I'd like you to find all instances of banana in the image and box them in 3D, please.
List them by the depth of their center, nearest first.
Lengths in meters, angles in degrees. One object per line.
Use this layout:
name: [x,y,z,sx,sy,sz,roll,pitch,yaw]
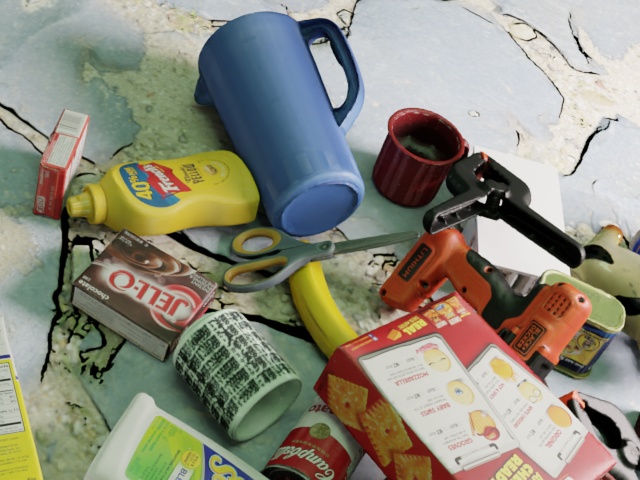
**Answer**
banana: [0.013,0.078,1.076,0.069,0.037,0.198,-5,50,-49]

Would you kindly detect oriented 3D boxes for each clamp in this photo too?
clamp: [0.290,0.221,1.026,0.171,0.039,0.120,39,42,-5]
clamp: [0.190,-0.037,1.117,0.164,0.036,0.210,17,26,0]

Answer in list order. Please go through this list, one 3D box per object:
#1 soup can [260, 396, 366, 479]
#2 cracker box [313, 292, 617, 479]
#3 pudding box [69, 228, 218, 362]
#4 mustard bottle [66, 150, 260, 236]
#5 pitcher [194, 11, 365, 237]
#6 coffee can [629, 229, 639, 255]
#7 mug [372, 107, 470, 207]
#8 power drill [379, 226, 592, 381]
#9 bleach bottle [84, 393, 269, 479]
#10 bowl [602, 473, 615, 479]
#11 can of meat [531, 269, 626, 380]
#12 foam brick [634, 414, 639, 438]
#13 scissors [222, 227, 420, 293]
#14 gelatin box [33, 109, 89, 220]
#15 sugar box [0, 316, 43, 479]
soup can: [-0.001,0.191,0.941,0.068,0.069,0.102,32,45,9]
cracker box: [0.124,0.161,0.926,0.163,0.072,0.214,-20,59,-42]
pudding box: [-0.169,0.052,1.024,0.113,0.039,0.090,29,46,7]
mustard bottle: [-0.166,-0.046,1.102,0.191,0.058,0.096,-10,45,-27]
pitcher: [-0.031,-0.132,1.179,0.144,0.149,0.243,-3,53,-30]
coffee can: [0.439,0.037,1.227,0.102,0.103,0.140,-11,54,-29]
mug: [0.120,-0.094,1.240,0.117,0.082,0.093,-10,53,-28]
power drill: [0.149,0.085,1.063,0.188,0.057,0.184,40,91,32]
bleach bottle: [-0.066,0.230,0.884,0.251,0.068,0.102,28,47,2]
bowl: [0.208,0.265,0.960,0.162,0.055,0.162,11,46,-12]
can of meat: [0.258,0.088,1.123,0.102,0.084,0.057,25,45,2]
foam brick: [0.367,0.196,1.088,0.078,0.053,0.051,31,45,7]
scissors: [-0.007,0.001,1.097,0.201,0.016,0.096,-20,42,-6]
gelatin box: [-0.264,-0.077,1.083,0.030,0.073,0.089,16,46,-7]
sugar box: [-0.260,0.158,0.853,0.048,0.093,0.176,-8,52,-28]
